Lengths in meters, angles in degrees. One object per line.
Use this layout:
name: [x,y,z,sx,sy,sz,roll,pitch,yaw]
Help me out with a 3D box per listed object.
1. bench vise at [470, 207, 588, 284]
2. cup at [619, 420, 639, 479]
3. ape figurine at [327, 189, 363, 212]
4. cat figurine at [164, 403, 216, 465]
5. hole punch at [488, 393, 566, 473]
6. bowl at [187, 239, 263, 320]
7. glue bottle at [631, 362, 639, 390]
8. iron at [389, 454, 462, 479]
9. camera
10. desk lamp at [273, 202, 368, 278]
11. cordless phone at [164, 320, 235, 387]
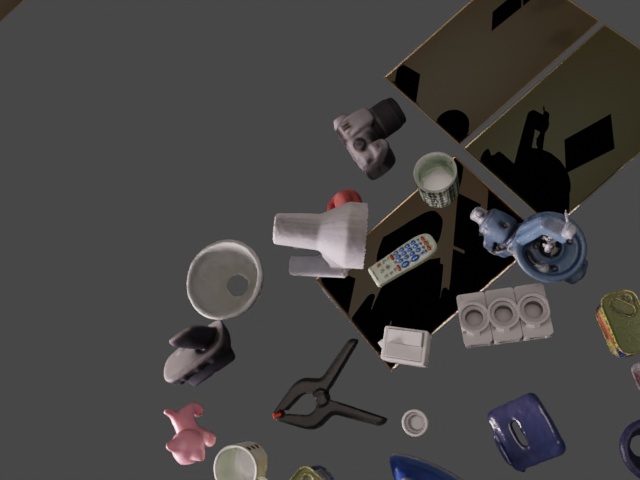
bench vise: [0.349,0.001,0.962,0.206,0.220,0.121,10,76,20]
cup: [0.506,0.336,0.877,0.091,0.095,0.118,-11,70,14]
ape figurine: [0.051,-0.072,1.146,0.077,0.092,0.076,24,81,22]
cat figurine: [-0.255,0.372,1.085,0.067,0.118,0.127,-38,66,3]
hole punch: [0.335,0.317,0.937,0.101,0.091,0.108,-28,67,7]
bowl: [-0.183,0.087,1.176,0.167,0.075,0.167,-5,72,16]
glue bottle: [0.519,0.215,0.868,0.037,0.173,0.078,-26,67,8]
iron: [0.197,0.441,0.912,0.257,0.142,0.119,38,87,24]
camera: [0.112,-0.223,1.170,0.137,0.101,0.143,-34,67,4]
desk lamp: [0.010,0.004,1.068,0.202,0.214,0.118,0,73,17]
cordless phone: [-0.258,0.212,1.100,0.147,0.185,0.094,-40,66,2]
